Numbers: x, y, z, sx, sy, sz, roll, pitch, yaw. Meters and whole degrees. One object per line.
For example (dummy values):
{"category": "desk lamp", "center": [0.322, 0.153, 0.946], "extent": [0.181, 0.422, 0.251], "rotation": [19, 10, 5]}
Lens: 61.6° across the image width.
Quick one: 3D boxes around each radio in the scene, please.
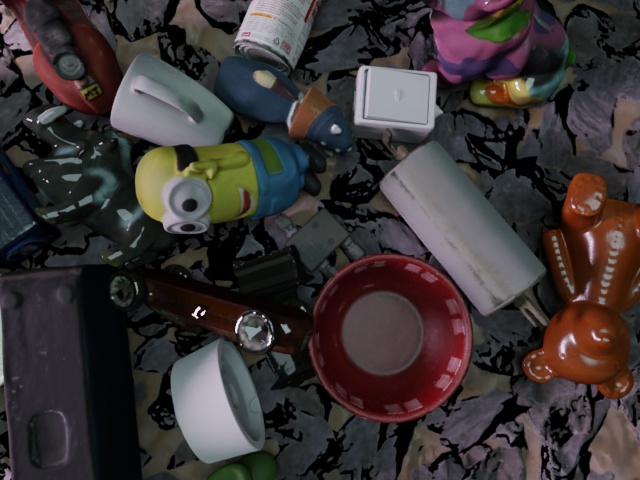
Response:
{"category": "radio", "center": [-0.220, 0.135, 0.484], "extent": [0.073, 0.131, 0.229], "rotation": [-9, 85, -6]}

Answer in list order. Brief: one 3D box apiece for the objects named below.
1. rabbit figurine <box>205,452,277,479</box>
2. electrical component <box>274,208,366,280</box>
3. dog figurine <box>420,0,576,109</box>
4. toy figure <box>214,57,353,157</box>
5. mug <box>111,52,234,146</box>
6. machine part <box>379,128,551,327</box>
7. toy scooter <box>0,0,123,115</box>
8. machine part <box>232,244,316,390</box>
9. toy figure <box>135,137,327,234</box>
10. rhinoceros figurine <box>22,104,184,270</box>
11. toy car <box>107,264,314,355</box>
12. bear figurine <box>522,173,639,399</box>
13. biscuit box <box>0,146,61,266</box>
{"category": "rabbit figurine", "center": [-0.081, 0.281, 0.488], "extent": [0.170, 0.121, 0.159], "rotation": [10, 80, 13]}
{"category": "electrical component", "center": [-0.001, -0.002, 0.564], "extent": [0.063, 0.021, 0.094], "rotation": [-45, 87, -6]}
{"category": "dog figurine", "center": [0.174, -0.209, 0.497], "extent": [0.192, 0.219, 0.108], "rotation": [15, 87, 0]}
{"category": "toy figure", "center": [-0.032, -0.138, 0.554], "extent": [0.154, 0.064, 0.057], "rotation": [24, 98, -4]}
{"category": "mug", "center": [-0.140, -0.130, 0.533], "extent": [0.107, 0.109, 0.081], "rotation": [24, 80, -14]}
{"category": "machine part", "center": [0.138, -0.013, 0.533], "extent": [0.079, 0.079, 0.243], "rotation": [-37, 79, -6]}
{"category": "toy scooter", "center": [-0.261, -0.212, 0.517], "extent": [0.075, 0.135, 0.184], "rotation": [-30, 88, -7]}
{"category": "machine part", "center": [-0.038, 0.079, 0.541], "extent": [0.084, 0.039, 0.138], "rotation": [-15, 87, 7]}
{"category": "toy figure", "center": [-0.085, -0.057, 0.519], "extent": [0.180, 0.089, 0.082], "rotation": [-18, 121, -32]}
{"category": "rhinoceros figurine", "center": [-0.221, -0.054, 0.533], "extent": [0.190, 0.073, 0.112], "rotation": [42, 85, 1]}
{"category": "toy car", "center": [-0.102, 0.063, 0.495], "extent": [0.202, 0.089, 0.053], "rotation": [12, 98, 19]}
{"category": "bear figurine", "center": [0.272, 0.051, 0.523], "extent": [0.120, 0.132, 0.196], "rotation": [14, 78, 13]}
{"category": "biscuit box", "center": [-0.348, -0.071, 0.535], "extent": [0.063, 0.059, 0.202], "rotation": [-36, 86, -7]}
